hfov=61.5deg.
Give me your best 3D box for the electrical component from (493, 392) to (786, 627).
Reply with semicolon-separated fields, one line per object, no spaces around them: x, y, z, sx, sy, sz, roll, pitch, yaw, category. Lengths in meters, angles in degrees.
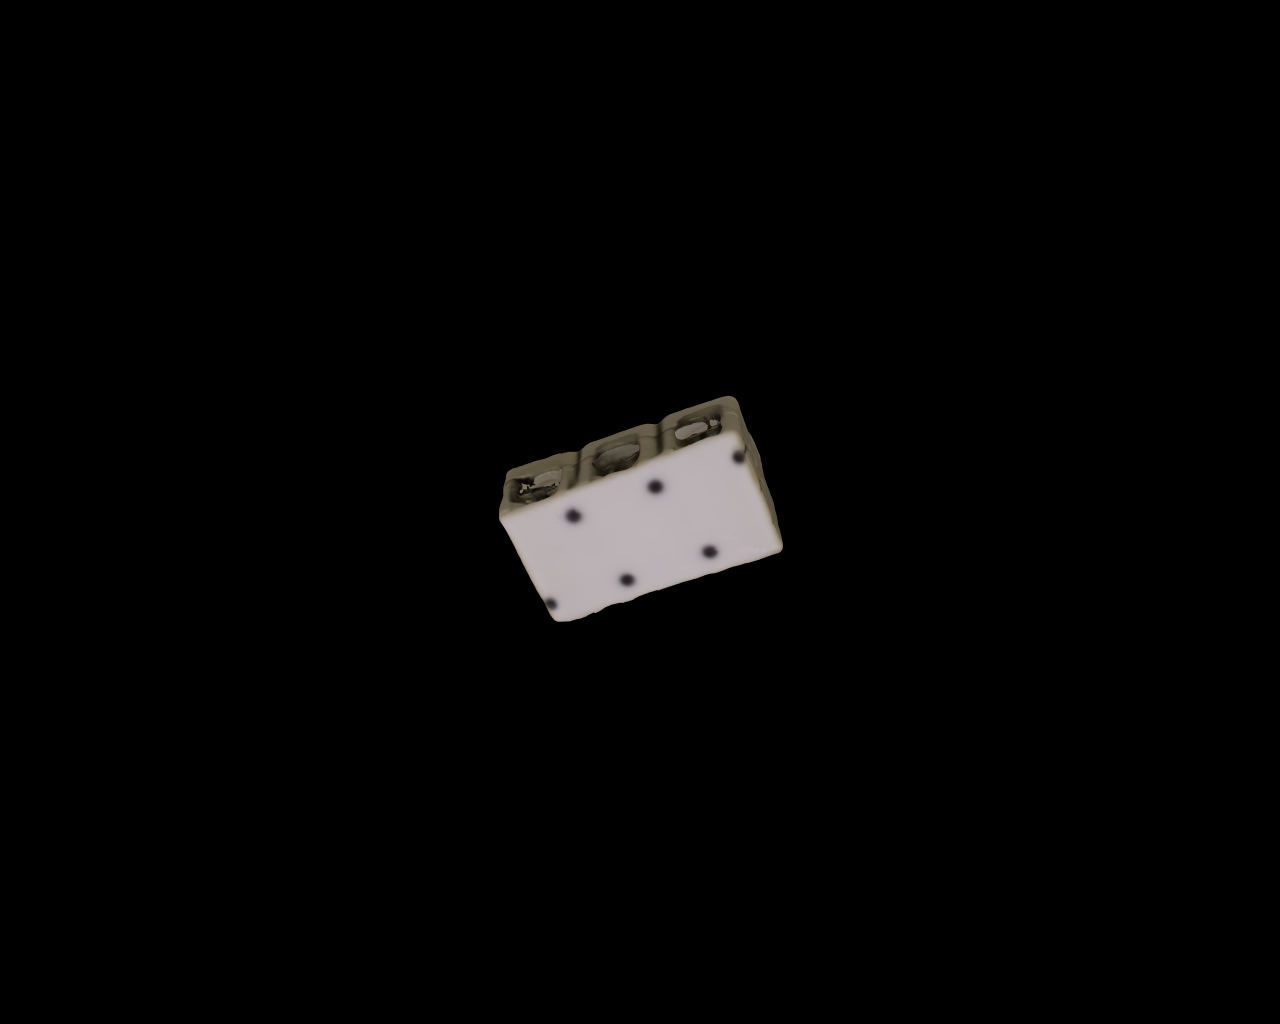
0.001;-0.003;0.650;0.150;0.089;0.062;-18;29;10;electrical component
